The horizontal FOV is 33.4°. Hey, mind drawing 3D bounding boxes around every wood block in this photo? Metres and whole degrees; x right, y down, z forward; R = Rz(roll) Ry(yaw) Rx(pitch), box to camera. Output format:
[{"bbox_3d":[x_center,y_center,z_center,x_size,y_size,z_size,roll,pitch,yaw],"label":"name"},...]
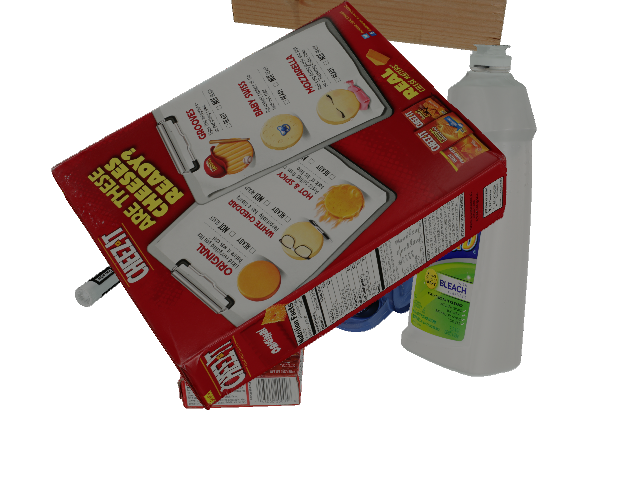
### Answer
[{"bbox_3d":[0.040,-0.214,0.806,0.206,0.090,0.091,8,-32,7],"label":"wood block"}]

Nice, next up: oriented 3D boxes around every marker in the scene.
[{"bbox_3d":[-0.180,0.025,0.974,0.020,0.020,0.121,0,24,28],"label":"marker"}]

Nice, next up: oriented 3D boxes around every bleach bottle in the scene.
[{"bbox_3d":[0.119,-0.027,0.837,0.067,0.251,0.103,-7,15,-34],"label":"bleach bottle"}]

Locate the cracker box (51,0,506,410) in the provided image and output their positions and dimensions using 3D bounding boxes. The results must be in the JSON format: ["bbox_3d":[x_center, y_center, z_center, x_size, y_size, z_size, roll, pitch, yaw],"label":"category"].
[{"bbox_3d":[-0.023,-0.027,0.631,0.213,0.164,0.072,-32,-32,-11],"label":"cracker box"}]

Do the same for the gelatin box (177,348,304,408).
[{"bbox_3d":[-0.058,0.093,0.805,0.089,0.030,0.073,-2,26,3],"label":"gelatin box"}]

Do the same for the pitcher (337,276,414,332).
[{"bbox_3d":[0.000,-0.020,1.088,0.243,0.145,0.149,22,26,23],"label":"pitcher"}]
